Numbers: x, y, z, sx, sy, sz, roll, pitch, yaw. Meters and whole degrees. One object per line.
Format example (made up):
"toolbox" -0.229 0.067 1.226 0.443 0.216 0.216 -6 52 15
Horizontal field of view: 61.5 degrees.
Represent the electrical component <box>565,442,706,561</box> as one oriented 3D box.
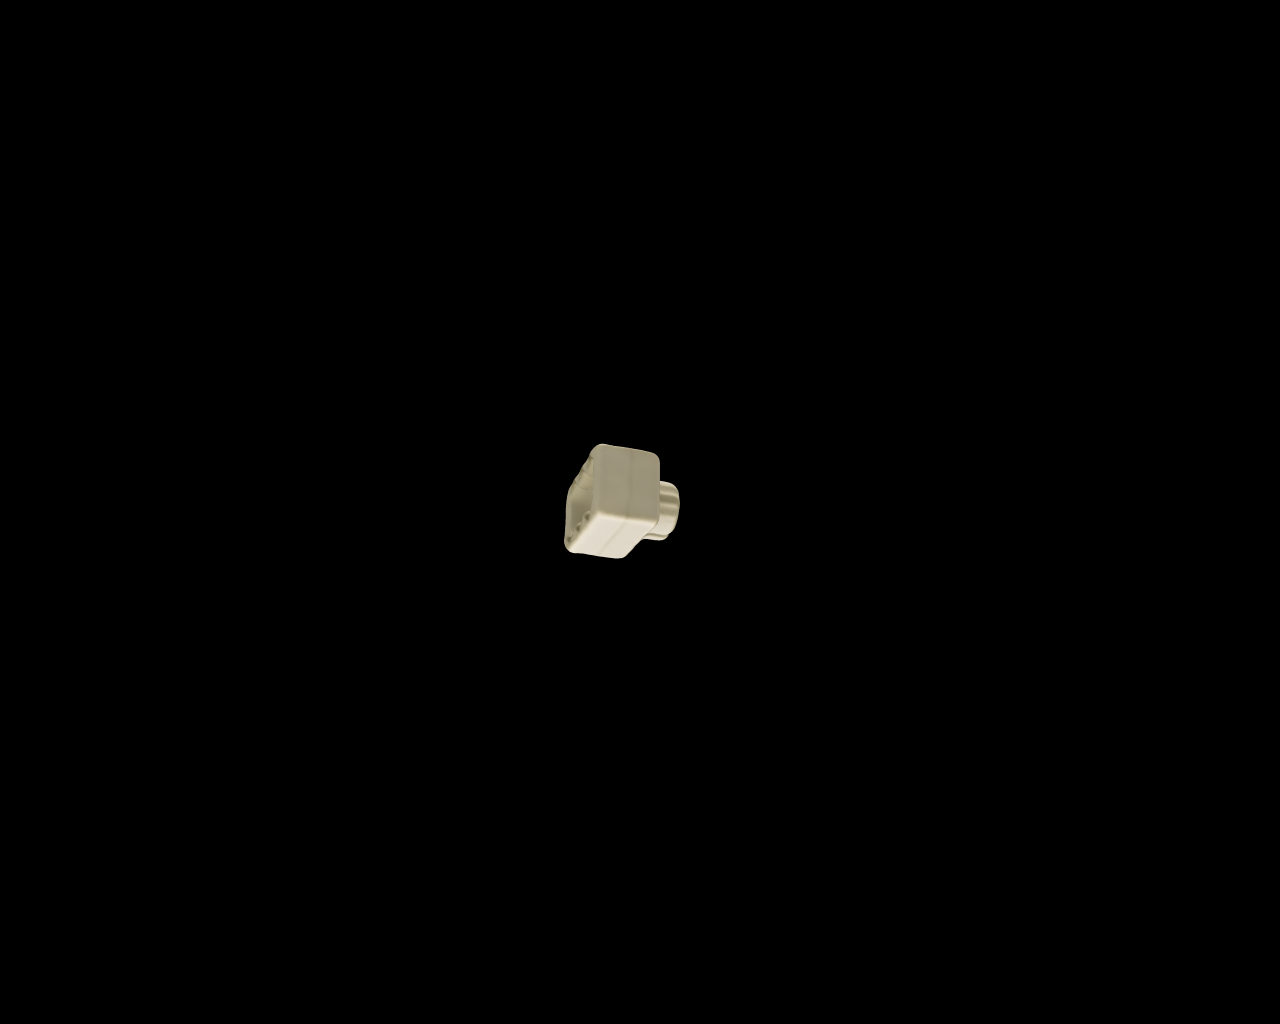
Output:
"electrical component" 0.001 -0.003 0.650 0.077 0.047 0.065 8 -26 -18
